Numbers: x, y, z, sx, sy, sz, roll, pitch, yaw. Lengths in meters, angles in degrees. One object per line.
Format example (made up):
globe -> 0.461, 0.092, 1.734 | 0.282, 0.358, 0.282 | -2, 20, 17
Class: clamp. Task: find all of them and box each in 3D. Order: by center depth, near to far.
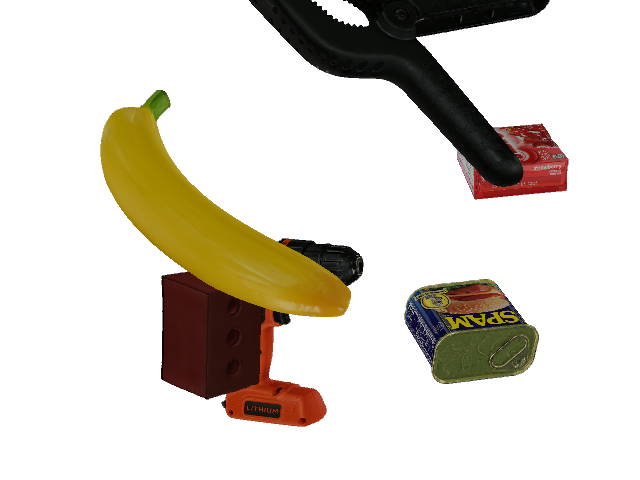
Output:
clamp -> 0.049, -0.124, 0.676 | 0.209, 0.164, 0.036 | 14, -31, -12

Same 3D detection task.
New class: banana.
banana -> -0.066, -0.019, 0.566 | 0.069, 0.037, 0.198 | -28, 56, -21

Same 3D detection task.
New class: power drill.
power drill -> -0.037, 0.091, 1.086 | 0.185, 0.188, 0.057 | 1, 7, 30

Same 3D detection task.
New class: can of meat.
can of meat -> 0.137, 0.082, 0.992 | 0.102, 0.057, 0.084 | -5, 32, -16

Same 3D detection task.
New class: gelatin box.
gelatin box -> 0.151, -0.065, 0.854 | 0.073, 0.030, 0.089 | -4, 25, 0

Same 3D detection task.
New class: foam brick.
foam brick -> -0.077, 0.063, 0.751 | 0.051, 0.078, 0.052 | 13, 16, 43
